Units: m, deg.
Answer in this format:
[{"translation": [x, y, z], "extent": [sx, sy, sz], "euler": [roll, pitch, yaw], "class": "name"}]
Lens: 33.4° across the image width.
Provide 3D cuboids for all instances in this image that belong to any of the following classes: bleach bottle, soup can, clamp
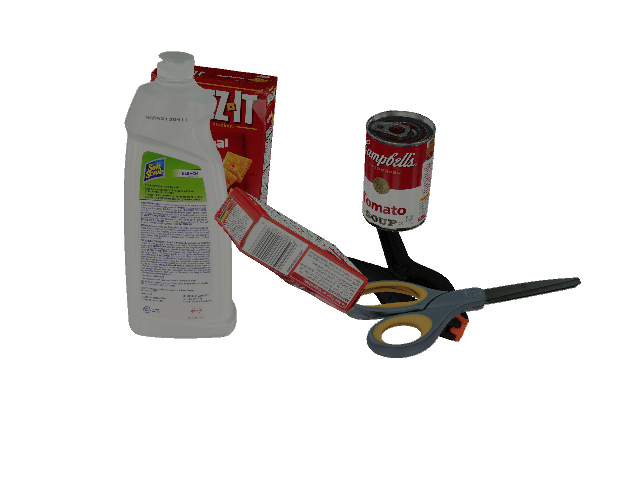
[{"translation": [-0.119, -0.038, 0.930], "extent": [0.102, 0.251, 0.068], "euler": [1, 25, -9], "class": "bleach bottle"}, {"translation": [0.076, -0.069, 1.060], "extent": [0.068, 0.102, 0.068], "euler": [1, 35, -1], "class": "soup can"}, {"translation": [0.079, 0.045, 1.228], "extent": [0.164, 0.036, 0.210], "euler": [-18, 49, -37], "class": "clamp"}]

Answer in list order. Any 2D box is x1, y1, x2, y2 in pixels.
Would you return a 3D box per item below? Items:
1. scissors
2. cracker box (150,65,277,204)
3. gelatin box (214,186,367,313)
[{"translation": [0.118, 0.060, 0.869], "extent": [0.202, 0.016, 0.096], "euler": [0, 36, 2], "class": "scissors"}, {"translation": [-0.152, -0.125, 1.466], "extent": [0.164, 0.214, 0.072], "euler": [8, 22, 5], "class": "cracker box"}, {"translation": [-0.020, 0.006, 0.692], "extent": [0.089, 0.030, 0.073], "euler": [32, 5, -24], "class": "gelatin box"}]
